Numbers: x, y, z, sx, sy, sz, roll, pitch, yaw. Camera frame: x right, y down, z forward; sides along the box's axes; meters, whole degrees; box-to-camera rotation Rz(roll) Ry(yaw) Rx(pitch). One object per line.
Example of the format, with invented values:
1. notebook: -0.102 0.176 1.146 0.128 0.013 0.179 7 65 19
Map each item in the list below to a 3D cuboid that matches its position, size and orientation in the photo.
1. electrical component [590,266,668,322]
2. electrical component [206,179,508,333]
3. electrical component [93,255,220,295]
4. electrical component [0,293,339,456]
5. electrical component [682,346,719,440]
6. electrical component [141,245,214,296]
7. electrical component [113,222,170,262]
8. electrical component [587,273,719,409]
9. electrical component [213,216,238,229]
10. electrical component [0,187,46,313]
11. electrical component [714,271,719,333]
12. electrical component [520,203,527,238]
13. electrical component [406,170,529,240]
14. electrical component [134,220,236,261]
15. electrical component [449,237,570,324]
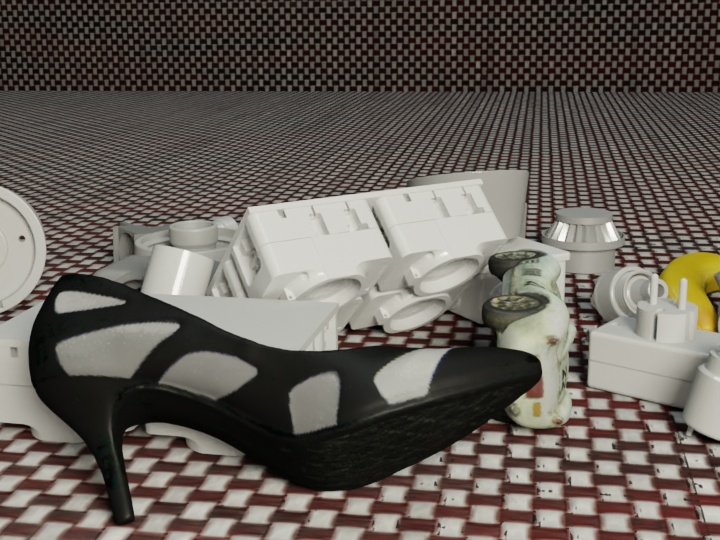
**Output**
1. electrical component: 0.204 0.018 0.801 0.043 0.043 0.062 -6 -4 -20
2. electrical component: 0.000 0.000 0.758 0.186 0.060 0.105 -9 -27 -30
3. electrical component: -0.150 0.023 0.801 0.095 0.053 0.059 4 15 16
4. electrical component: -0.115 0.058 0.647 0.186 0.060 0.105 2 15 12
5. electrical component: 0.209 0.061 0.601 0.040 0.078 0.040 14 13 -3
6. electrical component: -0.131 0.028 0.738 0.043 0.081 0.043 14 -8 2
7. electrical component: -0.189 -0.019 0.994 0.064 0.042 0.081 -9 17 -36
8. electrical component: 0.191 0.040 0.673 0.083 0.075 0.047 11 18 38
9. electrical component: -0.142 -0.028 1.032 0.046 0.040 0.040 -18 22 -35
10. electrical component: -0.310 -0.020 0.882 0.108 0.108 0.060 -3 9 -10
11. electrical component: 0.278 0.015 0.767 0.043 0.079 0.077 -25 -1 33
12. electrical component: 0.090 -0.038 0.993 0.109 0.056 0.109 5 7 22
13. electrical component: 0.087 -0.056 0.875 0.099 0.064 0.099 -1 14 0
14. electrical component: -0.140 -0.009 0.911 0.108 0.060 0.108 -1 14 0
15. electrical component: 0.107 0.006 0.865 0.100 0.048 0.100 -9 16 -28
